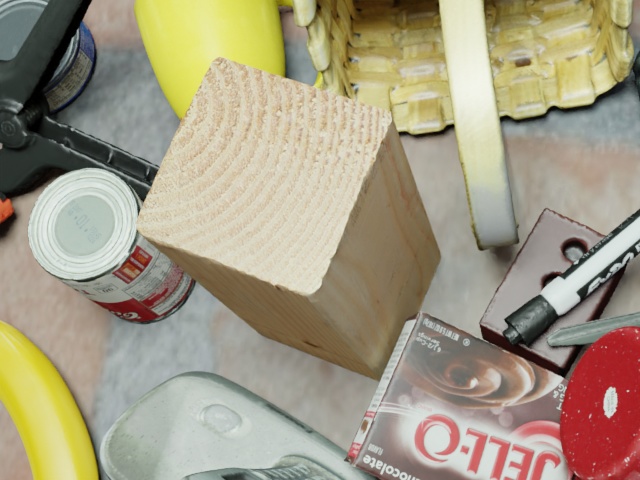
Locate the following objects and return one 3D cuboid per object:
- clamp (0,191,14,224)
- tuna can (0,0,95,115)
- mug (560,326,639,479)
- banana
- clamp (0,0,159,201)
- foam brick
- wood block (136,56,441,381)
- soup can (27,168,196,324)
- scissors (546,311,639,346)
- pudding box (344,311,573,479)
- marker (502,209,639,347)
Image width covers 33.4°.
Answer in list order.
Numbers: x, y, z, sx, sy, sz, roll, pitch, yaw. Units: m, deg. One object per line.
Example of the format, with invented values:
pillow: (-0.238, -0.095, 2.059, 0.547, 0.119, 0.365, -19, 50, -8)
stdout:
clamp: (-0.286, -0.042, 0.689, 0.171, 0.120, 0.039, 3, 34, 9)
tuna can: (-0.197, -0.127, 0.725, 0.086, 0.033, 0.086, -4, 72, 11)
mug: (0.168, 0.101, 0.532, 0.081, 0.093, 0.117, 20, 116, -16)
banana: (-0.171, 0.124, 0.638, 0.069, 0.037, 0.198, -21, 69, 4)
clamp: (-0.186, -0.087, 0.671, 0.210, 0.036, 0.164, -2, 117, 21)
foam brick: (0.130, 0.031, 0.593, 0.053, 0.051, 0.078, 28, 80, 18)
wood block: (-0.004, 0.001, 0.549, 0.091, 0.206, 0.090, 20, 78, 17)
soup can: (-0.119, 0.005, 0.629, 0.068, 0.102, 0.068, -3, 72, 11)
scissors: (0.222, 0.019, 0.545, 0.201, 0.096, 0.016, 3, 29, -8)
pudding box: (0.082, 0.102, 0.571, 0.113, 0.039, 0.090, 25, 78, -1)
marker: (0.144, 0.014, 0.557, 0.121, 0.020, 0.020, -39, 69, -3)
